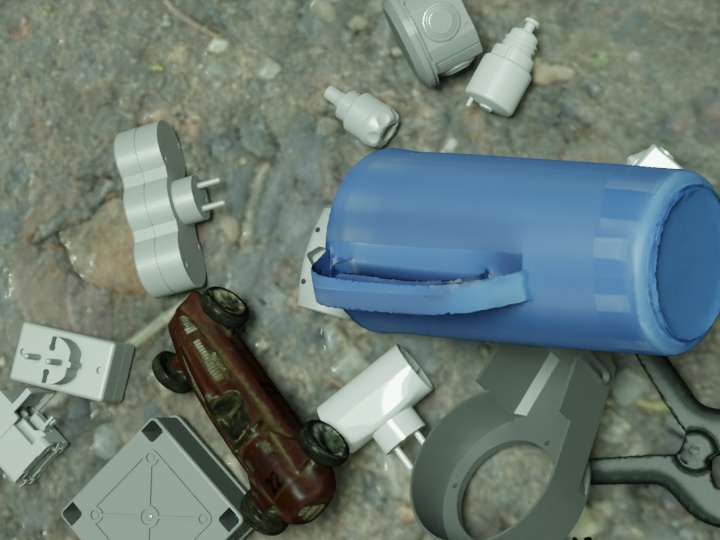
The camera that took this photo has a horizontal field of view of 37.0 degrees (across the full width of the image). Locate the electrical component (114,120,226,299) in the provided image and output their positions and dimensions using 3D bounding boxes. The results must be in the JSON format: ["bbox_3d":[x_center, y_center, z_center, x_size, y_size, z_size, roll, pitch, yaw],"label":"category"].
[{"bbox_3d":[-0.142,-0.053,0.848,0.074,0.052,0.138,-15,79,11],"label":"electrical component"}]

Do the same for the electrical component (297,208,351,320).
[{"bbox_3d":[0.000,0.000,0.811,0.079,0.043,0.077,14,86,15],"label":"electrical component"}]

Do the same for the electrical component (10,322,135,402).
[{"bbox_3d":[-0.234,0.071,0.841,0.083,0.076,0.047,11,85,15],"label":"electrical component"}]

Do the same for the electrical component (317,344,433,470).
[{"bbox_3d":[0.022,0.109,0.790,0.077,0.044,0.079,-39,76,6],"label":"electrical component"}]

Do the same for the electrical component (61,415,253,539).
[{"bbox_3d":[-0.149,0.184,0.815,0.108,0.056,0.108,-46,75,4],"label":"electrical component"}]

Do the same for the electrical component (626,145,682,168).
[{"bbox_3d":[0.221,-0.038,0.735,0.100,0.100,0.048,45,105,16],"label":"electrical component"}]

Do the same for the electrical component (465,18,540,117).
[{"bbox_3d":[0.111,-0.152,0.806,0.040,0.040,0.078,29,90,16],"label":"electrical component"}]

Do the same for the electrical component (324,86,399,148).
[{"bbox_3d":[-0.002,-0.122,0.833,0.061,0.035,0.035,37,92,18],"label":"electrical component"}]

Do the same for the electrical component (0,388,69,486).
[{"bbox_3d":[-0.273,0.134,0.860,0.064,0.042,0.081,44,95,14],"label":"electrical component"}]

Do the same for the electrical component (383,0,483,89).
[{"bbox_3d":[0.053,-0.181,0.805,0.051,0.080,0.080,-27,77,4],"label":"electrical component"}]
